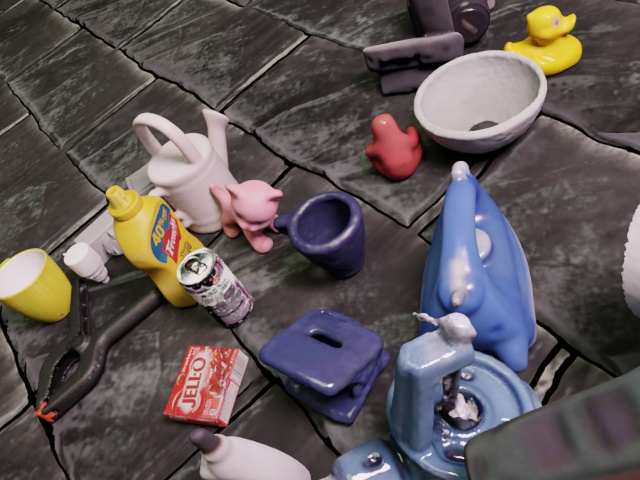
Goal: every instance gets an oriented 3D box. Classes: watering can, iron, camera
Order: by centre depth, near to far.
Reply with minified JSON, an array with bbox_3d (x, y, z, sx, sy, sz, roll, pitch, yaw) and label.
[{"bbox_3d":[0.152,0.003,0.597,0.118,0.142,0.258,-7,51,20],"label":"iron"},{"bbox_3d":[-0.190,-0.111,0.814,0.100,0.195,0.173,-3,52,23],"label":"watering can"},{"bbox_3d":[0.210,-0.379,0.911,0.143,0.101,0.137,-12,49,16],"label":"camera"}]

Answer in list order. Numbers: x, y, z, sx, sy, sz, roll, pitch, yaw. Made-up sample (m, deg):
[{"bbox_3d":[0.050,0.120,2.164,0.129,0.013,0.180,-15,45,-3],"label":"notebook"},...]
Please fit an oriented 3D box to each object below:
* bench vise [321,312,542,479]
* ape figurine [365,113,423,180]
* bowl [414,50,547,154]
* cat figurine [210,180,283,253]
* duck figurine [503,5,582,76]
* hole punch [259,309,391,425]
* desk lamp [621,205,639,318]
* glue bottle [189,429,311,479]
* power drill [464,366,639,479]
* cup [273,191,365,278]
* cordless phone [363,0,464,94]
[{"bbox_3d":[0.084,0.155,0.451,0.207,0.220,0.121,-44,48,-13],"label":"bench vise"},{"bbox_3d":[0.096,-0.132,0.768,0.077,0.092,0.076,-9,50,19],"label":"ape figurine"},{"bbox_3d":[0.212,-0.169,0.757,0.167,0.075,0.167,-13,49,15],"label":"bowl"},{"bbox_3d":[-0.099,-0.046,0.771,0.127,0.118,0.067,22,65,37],"label":"cat figurine"},{"bbox_3d":[0.307,-0.282,0.797,0.104,0.086,0.077,-5,51,21],"label":"duck figurine"},{"bbox_3d":[0.005,0.120,0.605,0.108,0.091,0.101,18,63,35],"label":"hole punch"},{"bbox_3d":[0.335,0.058,0.417,0.202,0.214,0.118,29,69,39],"label":"desk lamp"},{"bbox_3d":[-0.071,0.204,0.515,0.078,0.174,0.037,-15,49,14],"label":"glue bottle"},{"bbox_3d":[0.222,0.151,0.398,0.229,0.209,0.075,-20,47,9],"label":"power drill"},{"bbox_3d":[0.006,0.002,0.698,0.117,0.095,0.092,2,54,27],"label":"cup"},{"bbox_3d":[0.127,-0.315,0.839,0.147,0.186,0.094,-5,52,22],"label":"cordless phone"}]
